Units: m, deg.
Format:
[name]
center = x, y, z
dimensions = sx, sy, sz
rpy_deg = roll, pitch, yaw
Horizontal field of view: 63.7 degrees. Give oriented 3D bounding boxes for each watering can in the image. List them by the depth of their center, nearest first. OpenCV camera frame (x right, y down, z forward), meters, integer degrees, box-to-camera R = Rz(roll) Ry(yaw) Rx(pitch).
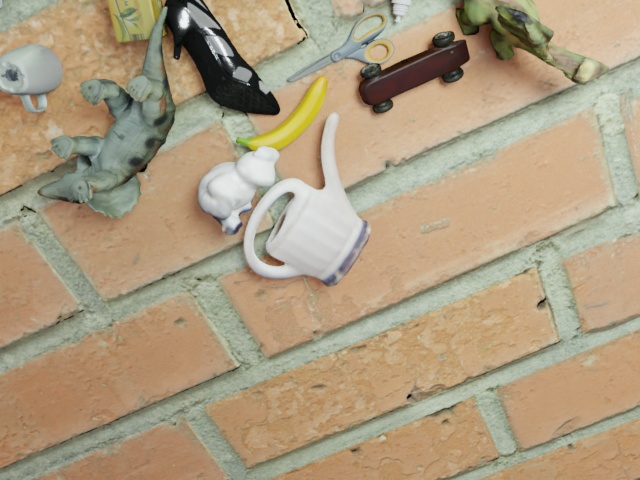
[watering can]
center = 0.003, -0.049, 0.981
dimensions = 0.223, 0.106, 0.343
rpy_deg = 30, 108, -18

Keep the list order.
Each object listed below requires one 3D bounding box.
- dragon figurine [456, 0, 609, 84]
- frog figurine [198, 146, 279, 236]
[dragon figurine]
center = 0.283, -0.364, 0.801
dimensions = 0.408, 0.248, 0.120
rpy_deg = 26, 115, -18
[frog figurine]
center = -0.148, -0.109, 0.920
dimensions = 0.123, 0.140, 0.156
rpy_deg = 37, 130, 10
